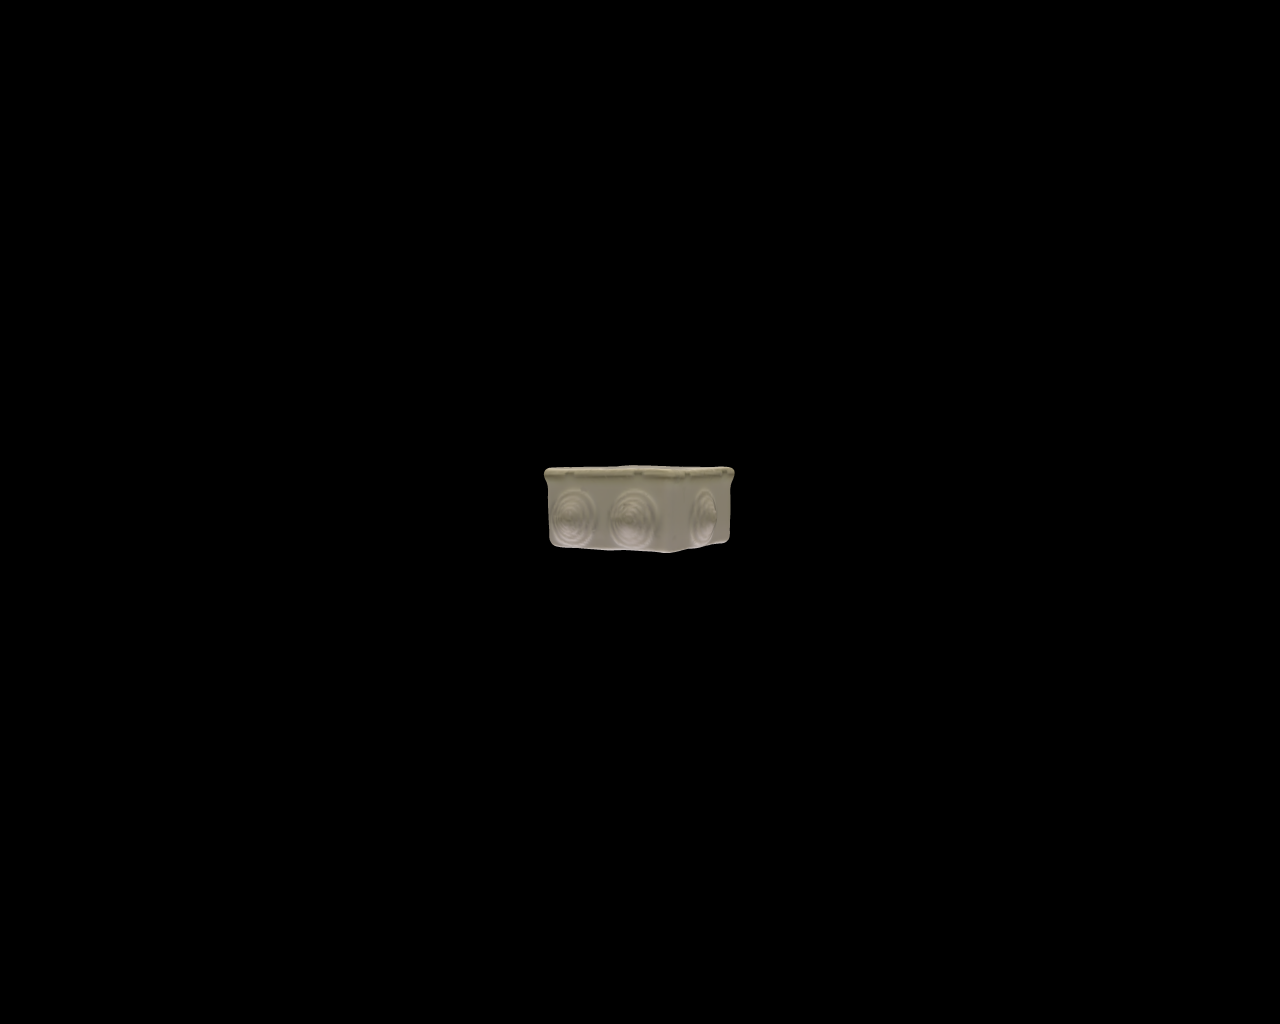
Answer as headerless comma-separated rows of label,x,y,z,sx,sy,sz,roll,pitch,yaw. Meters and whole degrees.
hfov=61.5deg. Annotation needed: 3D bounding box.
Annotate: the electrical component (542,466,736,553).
electrical component,0.001,-0.003,0.650,0.100,0.048,0.100,2,4,31
